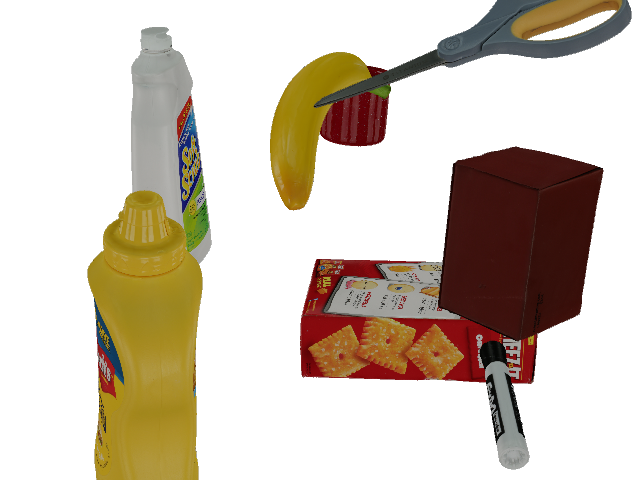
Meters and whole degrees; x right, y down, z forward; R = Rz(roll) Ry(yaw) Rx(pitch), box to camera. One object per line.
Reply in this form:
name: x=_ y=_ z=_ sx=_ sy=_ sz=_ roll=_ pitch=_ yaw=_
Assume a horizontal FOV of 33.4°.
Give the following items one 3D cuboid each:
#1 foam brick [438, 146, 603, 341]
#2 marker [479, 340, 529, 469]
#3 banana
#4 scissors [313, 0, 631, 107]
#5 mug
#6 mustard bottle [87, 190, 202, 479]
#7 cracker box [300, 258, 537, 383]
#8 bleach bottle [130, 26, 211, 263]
foam brick: x=0.095 y=0.000 z=0.512 sx=0.052 sy=0.078 sz=0.051 roll=-16 pitch=29 yaw=-41
marker: x=0.122 y=0.106 z=0.714 sx=0.020 sy=0.020 sz=0.121 roll=0 pitch=29 yaw=2
banana: x=0.000 y=-0.100 z=0.840 sx=0.037 sy=0.069 sz=0.197 roll=-50 pitch=3 yaw=44
scissors: x=0.094 y=-0.136 z=0.681 sx=0.202 sy=0.096 sz=0.016 roll=-8 pitch=-42 yaw=23
mug: x=0.048 y=-0.168 z=1.310 sx=0.093 sy=0.081 sz=0.117 roll=17 pitch=26 yaw=28
mustard bottle: x=-0.093 y=0.059 z=0.571 sx=0.058 sy=0.192 sz=0.096 roll=-4 pitch=34 yaw=-16
cracker box: x=0.093 y=0.077 z=1.038 sx=0.214 sy=0.072 sz=0.164 roll=2 pitch=18 yaw=4
bleach bottle: x=-0.162 y=-0.092 z=1.107 sx=0.068 sy=0.251 sz=0.102 roll=5 pitch=27 yaw=15
